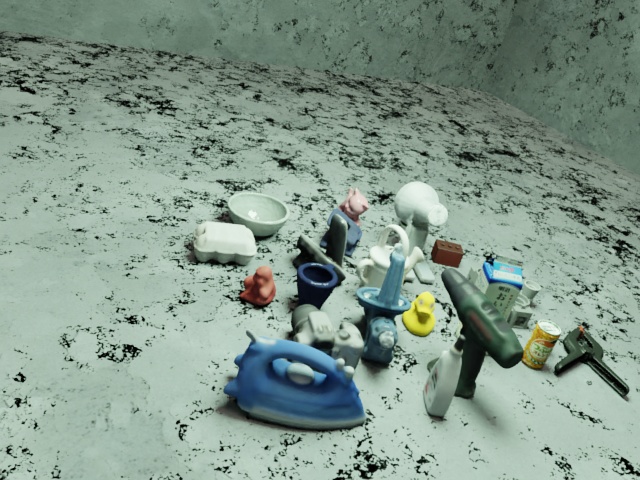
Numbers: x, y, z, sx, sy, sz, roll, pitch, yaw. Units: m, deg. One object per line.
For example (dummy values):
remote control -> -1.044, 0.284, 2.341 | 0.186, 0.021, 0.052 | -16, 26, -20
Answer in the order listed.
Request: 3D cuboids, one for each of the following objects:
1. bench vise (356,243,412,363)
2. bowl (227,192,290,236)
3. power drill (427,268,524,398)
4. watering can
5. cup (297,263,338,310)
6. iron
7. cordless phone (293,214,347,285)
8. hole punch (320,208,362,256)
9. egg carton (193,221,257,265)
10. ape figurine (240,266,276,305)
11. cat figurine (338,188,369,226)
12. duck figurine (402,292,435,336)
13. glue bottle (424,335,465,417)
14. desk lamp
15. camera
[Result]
bench vise -> 0.149, 0.131, 1.185 | 0.122, 0.220, 0.207 | 3, 31, -20
bowl -> -0.166, -0.057, 1.515 | 0.167, 0.075, 0.167 | 12, 29, -6
power drill -> 0.293, 0.197, 1.149 | 0.076, 0.208, 0.228 | -7, 36, -34
watering can -> 0.166, 0.051, 1.359 | 0.100, 0.194, 0.173 | 32, 33, 28
cup -> -0.008, 0.107, 1.282 | 0.091, 0.095, 0.118 | 26, 31, 20
iron -> -0.028, 0.237, 0.997 | 0.258, 0.141, 0.118 | 14, 29, -2
cordless phone -> 0.013, 0.005, 1.376 | 0.094, 0.185, 0.147 | -11, 38, -38
hole punch -> 0.064, -0.024, 1.549 | 0.101, 0.091, 0.109 | 18, 29, 6
egg carton -> -0.229, 0.008, 1.376 | 0.150, 0.069, 0.107 | 5, 30, -17
ape figurine -> -0.128, 0.095, 1.248 | 0.076, 0.092, 0.077 | 1, 32, -24
cat figurine -> 0.100, -0.105, 1.679 | 0.067, 0.118, 0.127 | 6, 30, -15
duck figurine -> 0.236, 0.158, 1.317 | 0.077, 0.086, 0.104 | 16, 29, 2
glue bottle -> 0.238, 0.246, 1.075 | 0.037, 0.173, 0.078 | 10, 29, -9
desk lamp -> 0.265, -0.028, 1.523 | 0.118, 0.213, 0.203 | 6, 30, -15
camera -> 0.003, 0.185, 1.145 | 0.143, 0.101, 0.136 | 3, 31, -20
